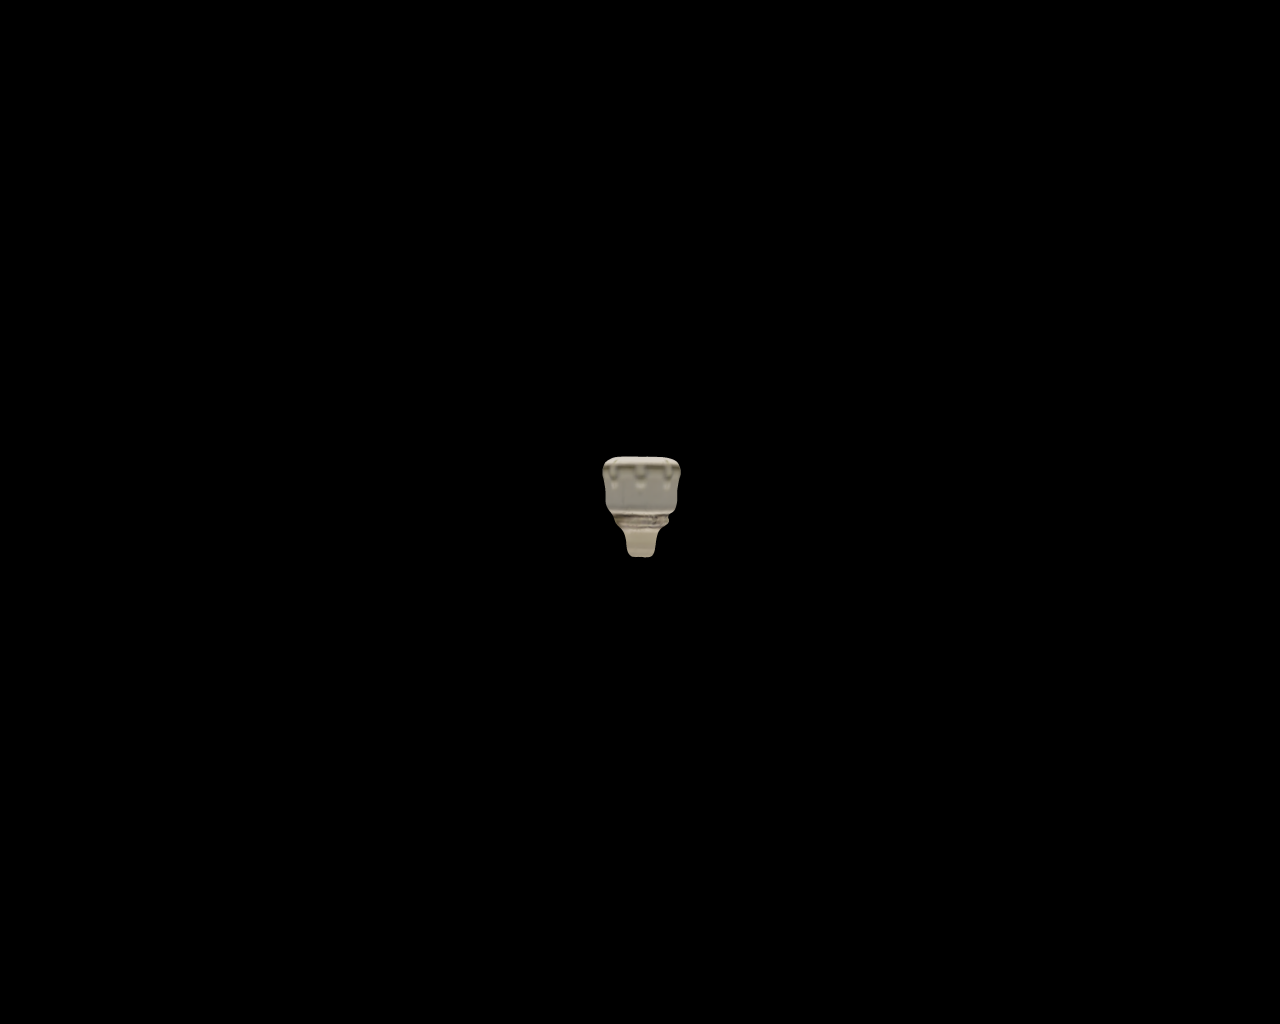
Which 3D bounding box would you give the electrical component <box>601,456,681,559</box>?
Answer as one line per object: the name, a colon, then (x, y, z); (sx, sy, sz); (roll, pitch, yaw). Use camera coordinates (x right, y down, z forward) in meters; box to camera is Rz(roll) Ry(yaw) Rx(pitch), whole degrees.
electrical component: (0.001, -0.003, 0.650); (0.048, 0.062, 0.048); (0, 0, 0)
